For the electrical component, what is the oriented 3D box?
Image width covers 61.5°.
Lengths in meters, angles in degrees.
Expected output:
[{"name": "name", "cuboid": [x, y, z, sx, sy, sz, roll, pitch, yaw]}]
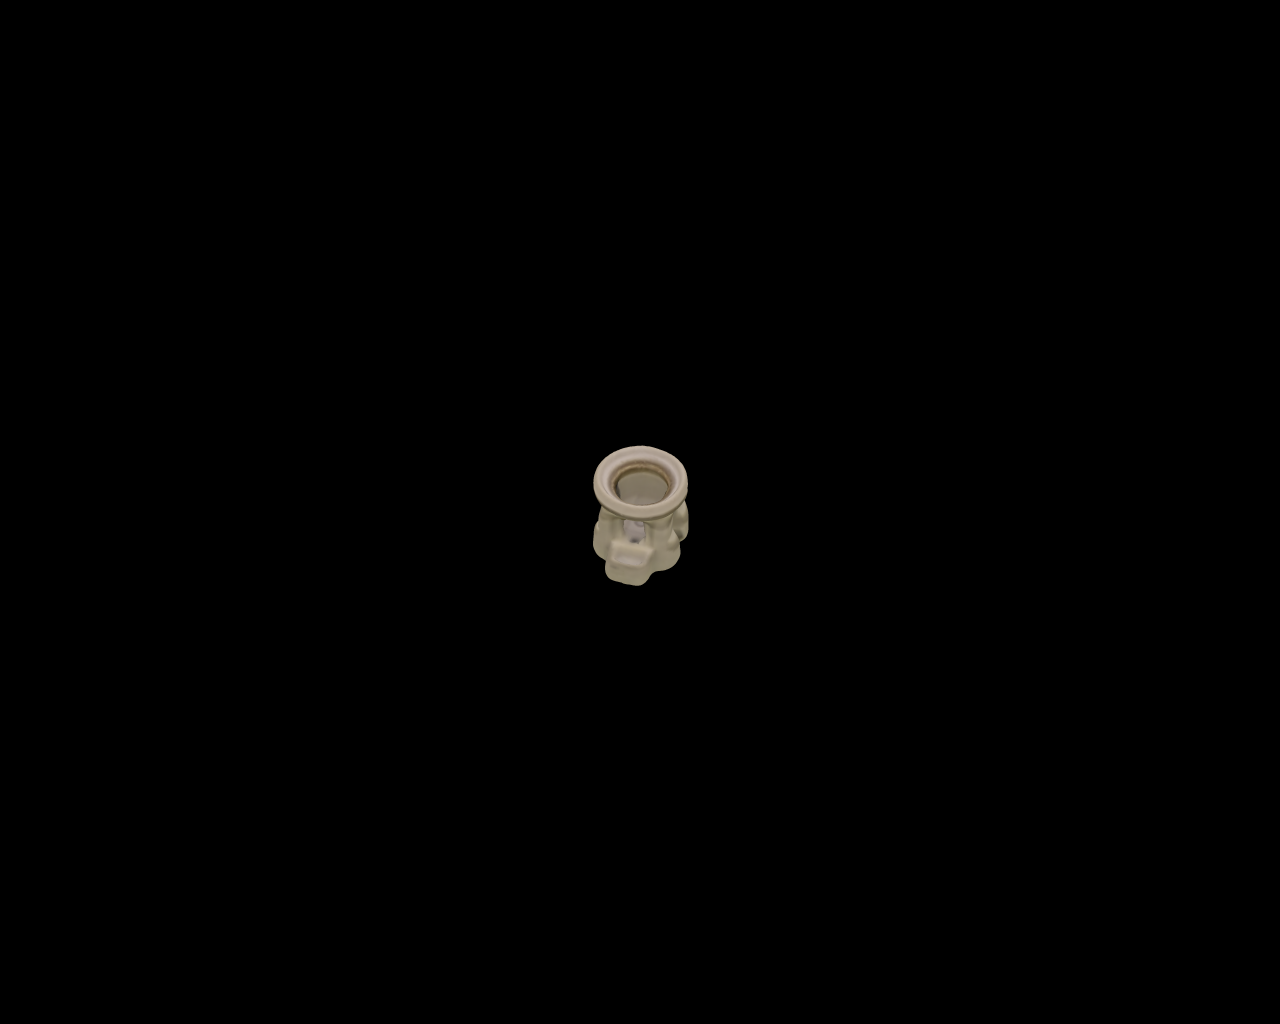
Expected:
[{"name": "electrical component", "cuboid": [0.001, -0.003, 0.650, 0.058, 0.056, 0.078, 11, 47, 11]}]
